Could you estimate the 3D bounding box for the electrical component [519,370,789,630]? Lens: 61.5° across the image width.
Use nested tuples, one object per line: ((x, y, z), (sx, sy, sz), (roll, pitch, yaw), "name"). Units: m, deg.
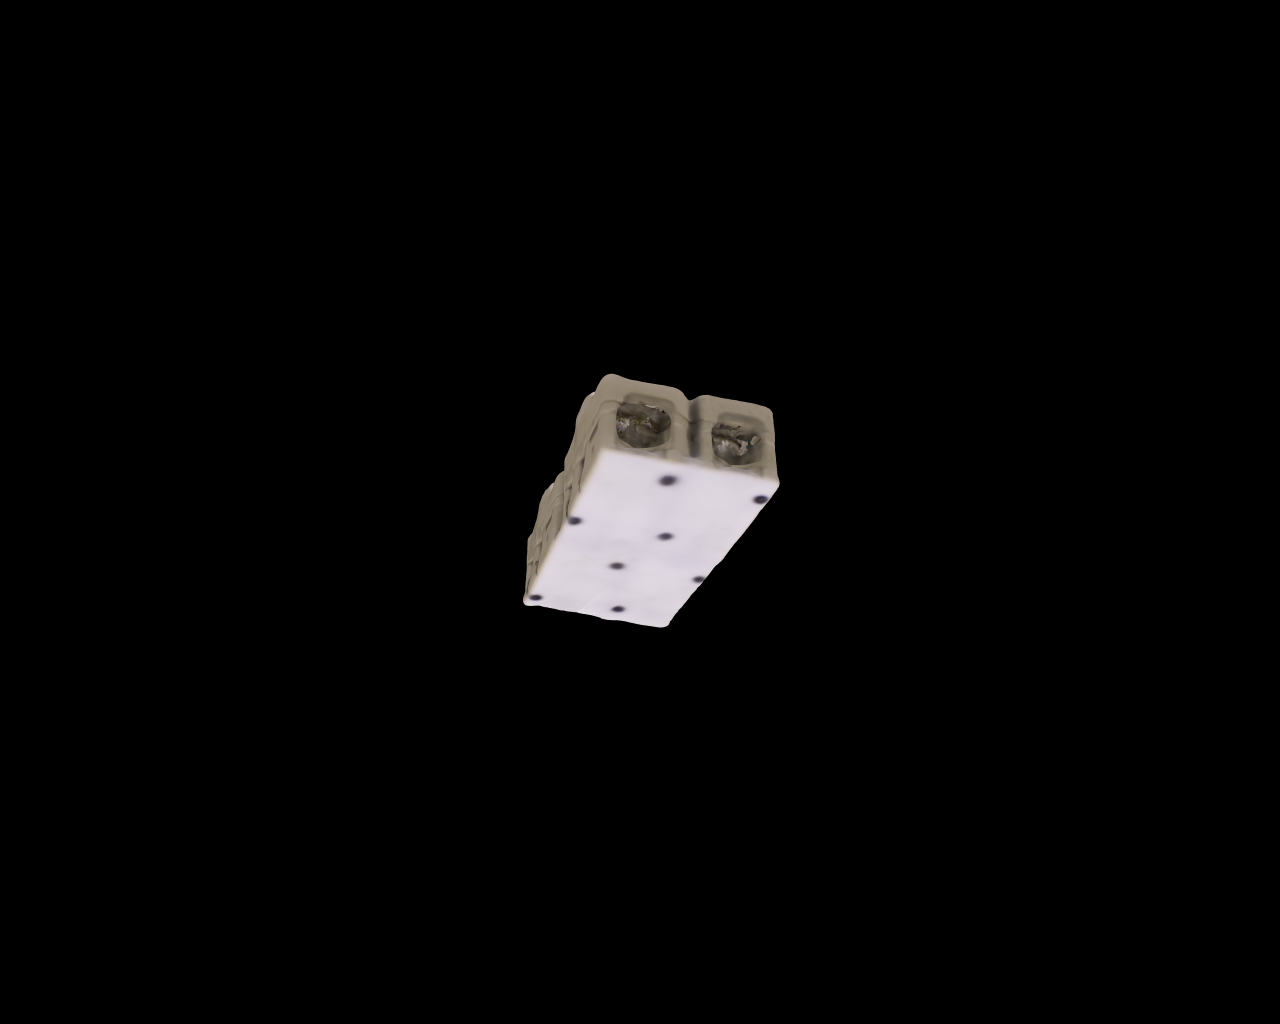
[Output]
((0.001, -0.003, 0.650), (0.105, 0.060, 0.186), (10, -34, -15), "electrical component")
